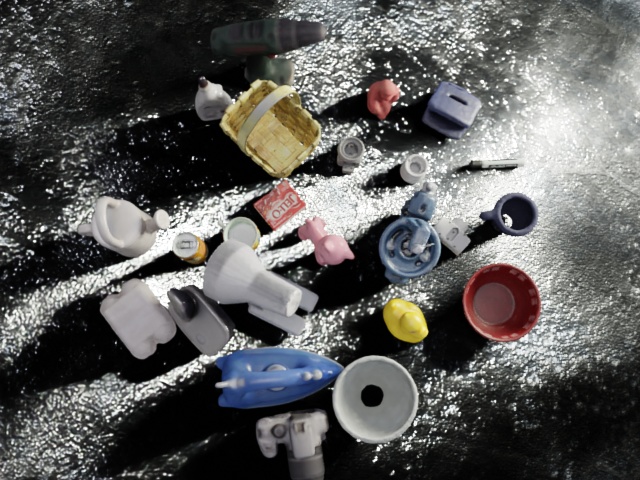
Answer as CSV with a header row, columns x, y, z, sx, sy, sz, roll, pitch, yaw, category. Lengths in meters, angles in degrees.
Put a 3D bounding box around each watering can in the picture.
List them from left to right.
x,y,z,sx,sy,sz,roll,pitch,yaw,category
-0.387,-0.031,1.126,0.173,0.194,0.101,-28,82,-5,watering can

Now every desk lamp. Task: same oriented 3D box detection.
x,y,z,sx,sy,sz,roll,pitch,yaw,category
-0.109,0.095,1.102,0.203,0.213,0.118,26,81,3,desk lamp

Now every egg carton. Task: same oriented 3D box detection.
x,y,z,sx,sy,sz,roll,pitch,yaw,category
-0.366,0.158,1.160,0.107,0.069,0.150,-40,84,-7,egg carton

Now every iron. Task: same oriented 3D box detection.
x,y,z,sx,sy,sz,roll,pitch,yaw,category
-0.077,0.266,1.112,0.258,0.141,0.119,-6,81,-2,iron

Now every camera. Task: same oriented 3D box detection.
x,y,z,sx,sy,sz,roll,pitch,yaw,category
-0.047,0.407,1.112,0.143,0.101,0.137,-8,81,-2,camera

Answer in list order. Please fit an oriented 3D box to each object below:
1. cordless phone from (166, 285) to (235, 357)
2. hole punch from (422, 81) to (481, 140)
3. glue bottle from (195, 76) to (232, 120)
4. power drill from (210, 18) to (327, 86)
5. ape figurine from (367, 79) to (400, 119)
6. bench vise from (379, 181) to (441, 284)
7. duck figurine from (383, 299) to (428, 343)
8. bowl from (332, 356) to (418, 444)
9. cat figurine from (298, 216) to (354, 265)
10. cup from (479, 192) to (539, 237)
x,y,z,sx,sy,sz,roll,pitch,yaw,category
-0.239,0.154,1.105,0.094,0.185,0.147,-44,84,-7,cordless phone
0.284,-0.288,1.233,0.108,0.091,0.101,29,82,3,hole punch
-0.227,-0.297,1.181,0.078,0.173,0.037,-10,81,-2,glue bottle
-0.102,-0.387,1.180,0.229,0.208,0.076,-1,81,-1,power drill
0.138,-0.314,1.233,0.078,0.092,0.076,-22,82,-4,ape figurine
0.179,-0.023,1.124,0.121,0.220,0.207,2,81,-1,bench vise
0.177,0.164,1.162,0.104,0.086,0.077,44,83,6,duck figurine
0.106,0.314,1.143,0.167,0.075,0.167,0,81,-1,bowl
0.011,0.004,1.167,0.067,0.118,0.128,-38,84,-6,cat figurine
0.382,-0.045,1.194,0.117,0.095,0.092,-3,81,-1,cup
